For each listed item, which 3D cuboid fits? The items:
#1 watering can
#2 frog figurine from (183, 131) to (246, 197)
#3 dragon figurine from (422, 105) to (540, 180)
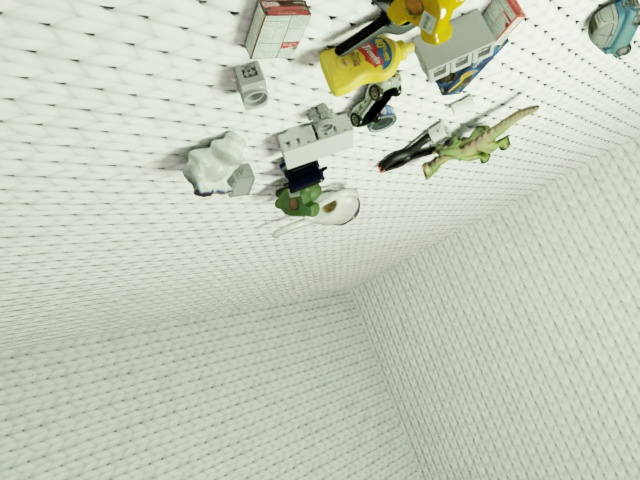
[{"bbox_3d":[0.006,-0.093,1.850,0.344,0.105,0.224,-30,162,27],"label":"watering can"},{"bbox_3d":[-0.252,-0.193,1.237,0.137,0.124,0.157,4,116,-38],"label":"frog figurine"},{"bbox_3d":[0.476,-0.309,1.643,0.245,0.123,0.403,-17,166,-35],"label":"dragon figurine"}]
